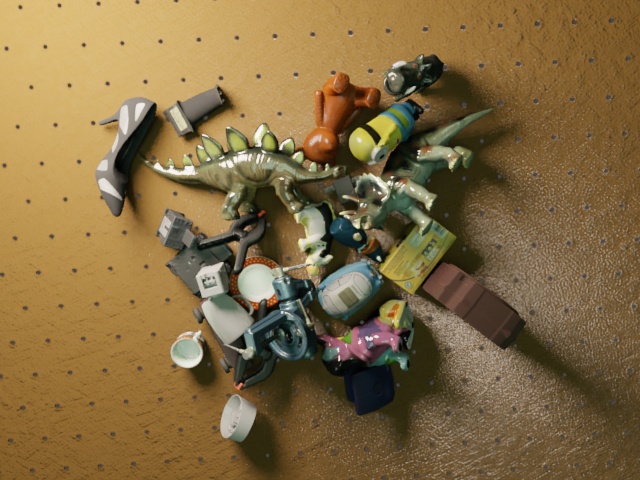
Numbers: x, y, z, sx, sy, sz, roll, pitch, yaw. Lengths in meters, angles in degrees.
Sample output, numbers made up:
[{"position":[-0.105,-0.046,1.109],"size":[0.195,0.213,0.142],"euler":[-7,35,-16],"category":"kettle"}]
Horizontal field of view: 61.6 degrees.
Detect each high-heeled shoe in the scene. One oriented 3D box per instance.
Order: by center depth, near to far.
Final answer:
[{"position":[-0.406,-0.181,1.164],"size":[0.145,0.086,0.248],"euler":[-11,87,11],"category":"high-heeled shoe"}]

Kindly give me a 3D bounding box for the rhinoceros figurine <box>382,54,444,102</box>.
[{"position":[0.194,-0.338,1.120],"size":[0.112,0.190,0.073],"euler":[-9,105,43],"category":"rhinoceros figurine"}]

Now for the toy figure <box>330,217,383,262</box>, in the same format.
[{"position":[0.091,0.002,1.214],"size":[0.154,0.064,0.058],"euler":[31,112,-31],"category":"toy figure"}]

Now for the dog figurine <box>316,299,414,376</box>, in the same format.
[{"position":[0.098,0.227,1.251],"size":[0.219,0.191,0.108],"euler":[-3,139,22],"category":"dog figurine"}]

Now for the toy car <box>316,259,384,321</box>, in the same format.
[{"position":[0.065,0.120,1.224],"size":[0.162,0.103,0.109],"euler":[-34,99,15],"category":"toy car"}]

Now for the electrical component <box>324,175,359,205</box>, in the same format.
[{"position":[0.058,-0.113,1.231],"size":[0.094,0.021,0.063],"euler":[-20,101,0],"category":"electrical component"}]

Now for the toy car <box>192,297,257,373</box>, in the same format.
[{"position":[-0.222,0.220,1.264],"size":[0.089,0.053,0.202],"euler":[-30,102,-18],"category":"toy car"}]

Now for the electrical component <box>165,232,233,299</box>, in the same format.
[{"position":[-0.267,0.050,1.232],"size":[0.134,0.058,0.115],"euler":[-42,101,6],"category":"electrical component"}]

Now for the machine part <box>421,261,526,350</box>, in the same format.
[{"position":[0.338,0.139,1.192],"size":[0.201,0.201,0.087],"euler":[37,95,-7],"category":"machine part"}]

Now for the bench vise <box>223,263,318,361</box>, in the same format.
[{"position":[-0.088,0.176,1.163],"size":[0.129,0.240,0.223],"euler":[1,107,36],"category":"bench vise"}]

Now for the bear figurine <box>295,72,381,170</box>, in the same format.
[{"position":[0.028,-0.247,1.155],"size":[0.120,0.132,0.195],"euler":[20,93,-26],"category":"bear figurine"}]

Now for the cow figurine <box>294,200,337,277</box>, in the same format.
[{"position":[-0.003,-0.003,1.228],"size":[0.098,0.068,0.167],"euler":[-12,101,-6],"category":"cow figurine"}]

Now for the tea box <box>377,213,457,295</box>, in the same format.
[{"position":[0.221,0.028,1.237],"size":[0.098,0.068,0.169],"euler":[37,98,-7],"category":"tea box"}]

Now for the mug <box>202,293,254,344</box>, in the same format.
[{"position":[-0.203,0.161,1.204],"size":[0.107,0.081,0.109],"euler":[50,54,-7],"category":"mug"}]

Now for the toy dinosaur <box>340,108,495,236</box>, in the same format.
[{"position":[0.203,-0.155,1.175],"size":[0.192,0.131,0.405],"euler":[30,74,21],"category":"toy dinosaur"}]

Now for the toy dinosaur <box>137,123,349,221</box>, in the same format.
[{"position":[-0.173,-0.148,1.169],"size":[0.472,0.105,0.198],"euler":[-4,104,10],"category":"toy dinosaur"}]

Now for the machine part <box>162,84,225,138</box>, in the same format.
[{"position":[-0.272,-0.289,1.184],"size":[0.139,0.039,0.084],"euler":[-32,91,6],"category":"machine part"}]

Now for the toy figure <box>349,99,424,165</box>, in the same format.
[{"position":[0.140,-0.233,1.150],"size":[0.089,0.082,0.180],"euler":[34,69,26],"category":"toy figure"}]

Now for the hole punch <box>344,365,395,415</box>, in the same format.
[{"position":[0.120,0.344,1.281],"size":[0.116,0.092,0.142],"euler":[-11,96,-4],"category":"hole punch"}]

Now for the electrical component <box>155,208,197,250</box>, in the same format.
[{"position":[-0.317,-0.017,1.187],"size":[0.047,0.119,0.074],"euler":[19,102,-36],"category":"electrical component"}]
